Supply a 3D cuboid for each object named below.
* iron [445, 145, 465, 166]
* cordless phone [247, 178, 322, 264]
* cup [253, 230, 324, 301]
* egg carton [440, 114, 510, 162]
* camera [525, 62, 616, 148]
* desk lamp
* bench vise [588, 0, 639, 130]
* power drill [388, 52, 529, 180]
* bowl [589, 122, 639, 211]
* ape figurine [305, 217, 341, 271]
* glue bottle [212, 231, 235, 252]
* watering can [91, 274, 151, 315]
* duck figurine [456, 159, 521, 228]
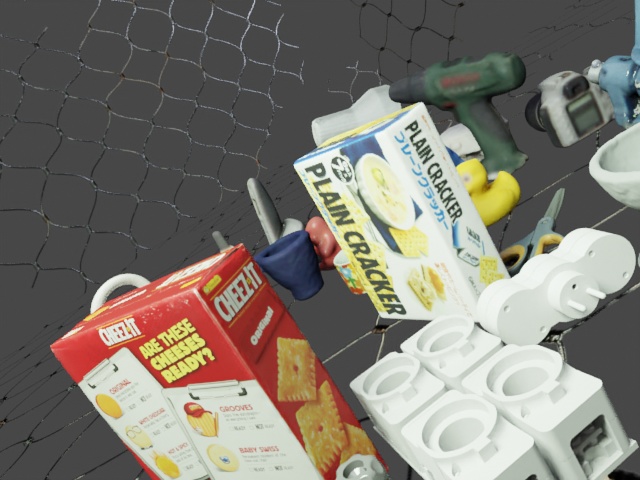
[{"bbox_3d":[0.127,-0.101,0.960,0.257,0.141,0.119,-13,22,50],"label":"iron"},{"bbox_3d":[-0.078,-0.025,1.026,0.094,0.185,0.147,-34,15,-14],"label":"cordless phone"},{"bbox_3d":[-0.047,0.049,0.894,0.117,0.095,0.092,-20,17,35],"label":"cup"},{"bbox_3d":[0.279,-0.181,1.077,0.150,0.069,0.107,-17,20,44],"label":"egg carton"},{"bbox_3d":[0.399,-0.226,0.921,0.143,0.101,0.136,-31,14,-3],"label":"camera"},{"bbox_3d":[0.091,-0.175,1.140,0.203,0.214,0.117,-32,14,-8],"label":"desk lamp"},{"bbox_3d":[0.414,-0.247,0.718,0.122,0.220,0.206,-41,17,-34],"label":"bench vise"},{"bbox_3d":[0.238,-0.197,0.929,0.228,0.208,0.076,-15,21,47],"label":"power drill"},{"bbox_3d":[0.351,-0.071,0.539,0.167,0.075,0.167,-28,14,8],"label":"bowl"},{"bbox_3d":[0.009,0.003,0.944,0.076,0.092,0.078,-26,15,17],"label":"ape figurine"},{"bbox_3d":[-0.101,0.061,0.801,0.037,0.173,0.078,-35,15,-17],"label":"glue bottle"},{"bbox_3d":[-0.232,0.136,0.764,0.172,0.194,0.101,-20,18,35],"label":"watering can"},{"bbox_3d":[0.219,-0.071,0.785,0.105,0.086,0.077,-35,15,-16],"label":"duck figurine"}]
